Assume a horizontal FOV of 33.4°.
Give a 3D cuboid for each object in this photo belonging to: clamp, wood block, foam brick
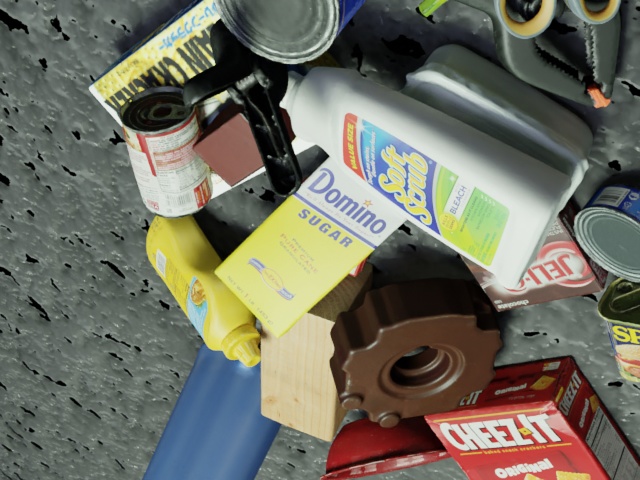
[{"bbox_3d":[0.164,-0.185,0.771,0.165,0.036,0.209,-36,118,22],"label":"clamp"},{"bbox_3d":[-0.005,0.112,1.151,0.090,0.090,0.206,19,137,16],"label":"wood block"},{"bbox_3d":[-0.060,-0.123,0.801,0.039,0.171,0.120,-25,139,18],"label":"clamp"},{"bbox_3d":[-0.061,-0.090,0.913,0.051,0.053,0.078,45,139,-16],"label":"foam brick"}]

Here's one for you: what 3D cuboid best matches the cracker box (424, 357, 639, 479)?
[{"bbox_3d":[0.235,0.232,1.125,0.164,0.072,0.213,-17,118,42],"label":"cracker box"}]

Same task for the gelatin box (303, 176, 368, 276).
[{"bbox_3d":[0.012,-0.013,1.064,0.089,0.030,0.073,27,138,8],"label":"gelatin box"}]

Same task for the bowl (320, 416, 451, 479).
[{"bbox_3d":[0.075,0.229,1.204,0.162,0.055,0.162,-10,163,-3],"label":"bowl"}]

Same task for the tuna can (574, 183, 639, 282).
[{"bbox_3d":[0.257,-0.006,0.888,0.086,0.033,0.086,35,156,18],"label":"tuna can"}]

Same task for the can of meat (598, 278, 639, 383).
[{"bbox_3d":[0.305,0.085,0.941,0.102,0.057,0.084,9,138,39],"label":"can of meat"}]

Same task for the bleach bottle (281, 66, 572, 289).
[{"bbox_3d":[0.068,-0.064,0.855,0.251,0.068,0.103,29,138,14],"label":"bleach bottle"}]

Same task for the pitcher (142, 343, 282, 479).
[{"bbox_3d":[-0.127,0.250,1.249,0.145,0.242,0.149,-10,131,38],"label":"pitcher"}]

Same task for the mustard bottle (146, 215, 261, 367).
[{"bbox_3d":[-0.117,0.058,1.127,0.192,0.058,0.096,52,148,31],"label":"mustard bottle"}]

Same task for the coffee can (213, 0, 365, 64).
[{"bbox_3d":[-0.004,-0.212,0.793,0.103,0.140,0.103,18,137,17],"label":"coffee can"}]

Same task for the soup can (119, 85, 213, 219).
[{"bbox_3d":[-0.137,-0.078,0.963,0.069,0.068,0.102,14,137,22],"label":"soup can"}]

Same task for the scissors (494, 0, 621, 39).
[{"bbox_3d":[0.132,-0.218,0.717,0.096,0.016,0.201,-32,117,18],"label":"scissors"}]

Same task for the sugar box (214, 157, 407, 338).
[{"bbox_3d":[-0.007,0.001,1.008,0.093,0.048,0.176,45,111,0],"label":"sugar box"}]

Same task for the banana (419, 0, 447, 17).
[{"bbox_3d":[0.085,-0.252,0.763,0.069,0.037,0.198,-14,125,7],"label":"banana"}]

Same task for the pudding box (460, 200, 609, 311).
[{"bbox_3d":[0.191,0.014,0.965,0.114,0.039,0.090,-15,121,41],"label":"pudding box"}]
